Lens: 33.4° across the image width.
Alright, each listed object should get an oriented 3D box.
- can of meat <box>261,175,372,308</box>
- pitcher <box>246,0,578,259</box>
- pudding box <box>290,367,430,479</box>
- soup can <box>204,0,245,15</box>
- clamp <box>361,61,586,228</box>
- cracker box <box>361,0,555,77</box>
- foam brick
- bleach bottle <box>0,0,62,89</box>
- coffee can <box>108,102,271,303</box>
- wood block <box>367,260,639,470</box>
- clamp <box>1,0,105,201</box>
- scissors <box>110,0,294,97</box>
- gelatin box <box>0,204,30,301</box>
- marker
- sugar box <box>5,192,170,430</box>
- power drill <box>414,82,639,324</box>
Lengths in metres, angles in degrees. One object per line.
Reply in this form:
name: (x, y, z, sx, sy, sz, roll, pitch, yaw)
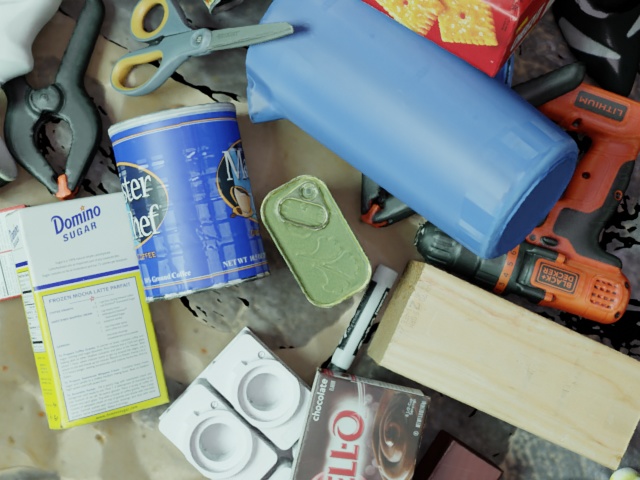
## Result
can of meat: (-0.006, 0.001, 0.864, 0.057, 0.084, 0.102, -30, 92, -4)
pitcher: (0.076, -0.105, 0.805, 0.243, 0.144, 0.149, 40, 130, 21)
pudding box: (0.028, 0.163, 0.826, 0.090, 0.039, 0.113, 13, 89, -5)
soup can: (-0.088, -0.245, 0.868, 0.068, 0.068, 0.102, -33, 92, -4)
clamp: (0.092, -0.106, 0.885, 0.165, 0.036, 0.210, 42, 97, 23)
cracker box: (0.084, -0.239, 0.783, 0.214, 0.072, 0.164, 33, 60, 11)
foam brick: (0.106, 0.207, 0.887, 0.051, 0.053, 0.078, 34, 88, -4)
bleach bottle: (-0.231, -0.224, 0.841, 0.102, 0.068, 0.251, 12, 81, -3)
coffee can: (-0.103, -0.030, 0.847, 0.102, 0.103, 0.140, -12, 91, -5)
wood block: (0.153, 0.099, 0.873, 0.206, 0.091, 0.090, 25, 88, -4)
clamp: (-0.214, -0.120, 0.873, 0.120, 0.039, 0.171, -21, 89, 1)
scissors: (-0.095, -0.169, 0.832, 0.016, 0.202, 0.096, 20, 62, -46)
gelatin box: (-0.273, 0.016, 0.871, 0.089, 0.030, 0.073, -13, 92, -5)
marker: (0.031, 0.078, 0.899, 0.020, 0.020, 0.121, 28, 88, -4)
sugar box: (-0.186, 0.056, 0.856, 0.093, 0.048, 0.176, -11, 88, -32)
power drill: (0.189, -0.040, 0.895, 0.184, 0.057, 0.187, 19, 90, 0)
